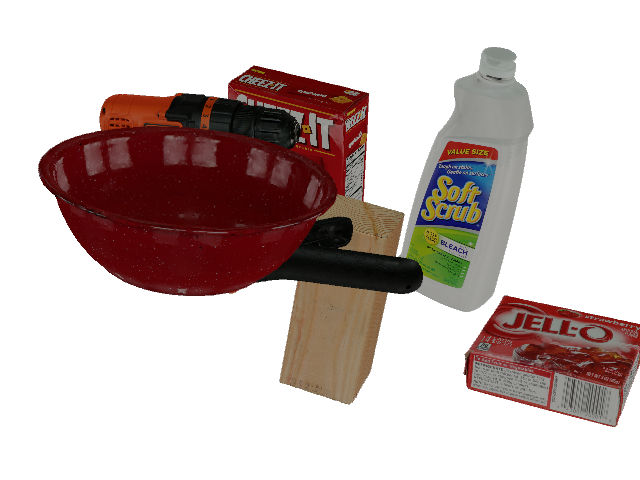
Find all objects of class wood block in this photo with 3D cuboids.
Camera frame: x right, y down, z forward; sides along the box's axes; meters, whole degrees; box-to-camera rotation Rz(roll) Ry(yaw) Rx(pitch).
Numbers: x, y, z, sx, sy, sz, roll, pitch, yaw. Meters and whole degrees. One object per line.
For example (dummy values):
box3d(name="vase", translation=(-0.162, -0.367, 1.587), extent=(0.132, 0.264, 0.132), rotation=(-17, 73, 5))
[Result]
box3d(name="wood block", translation=(0.024, 0.065, 1.198), extent=(0.090, 0.206, 0.090), rotation=(16, 23, 12))

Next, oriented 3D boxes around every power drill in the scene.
box3d(name="power drill", translation=(-0.106, -0.045, 0.985), extent=(0.184, 0.188, 0.057), rotation=(7, 30, 15))

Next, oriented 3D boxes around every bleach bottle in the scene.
box3d(name="bleach bottle", translation=(0.134, -0.059, 0.979), extent=(0.103, 0.251, 0.068), rotation=(27, 40, 27))

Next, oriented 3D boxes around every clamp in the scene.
box3d(name="clamp", translation=(-0.039, 0.012, 0.779), extent=(0.209, 0.036, 0.165), rotation=(-3, 13, -24))

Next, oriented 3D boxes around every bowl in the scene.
box3d(name="bowl", translation=(-0.074, -0.013, 0.590), extent=(0.162, 0.055, 0.162), rotation=(6, 22, -3))

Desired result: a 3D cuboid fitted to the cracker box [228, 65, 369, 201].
box3d(name="cracker box", translation=(-0.031, -0.092, 1.324), extent=(0.164, 0.214, 0.072), rotation=(17, 36, 23))

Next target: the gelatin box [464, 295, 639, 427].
box3d(name="gelatin box", translation=(0.137, 0.067, 0.619), extent=(0.089, 0.030, 0.073), rotation=(12, 29, 23))
